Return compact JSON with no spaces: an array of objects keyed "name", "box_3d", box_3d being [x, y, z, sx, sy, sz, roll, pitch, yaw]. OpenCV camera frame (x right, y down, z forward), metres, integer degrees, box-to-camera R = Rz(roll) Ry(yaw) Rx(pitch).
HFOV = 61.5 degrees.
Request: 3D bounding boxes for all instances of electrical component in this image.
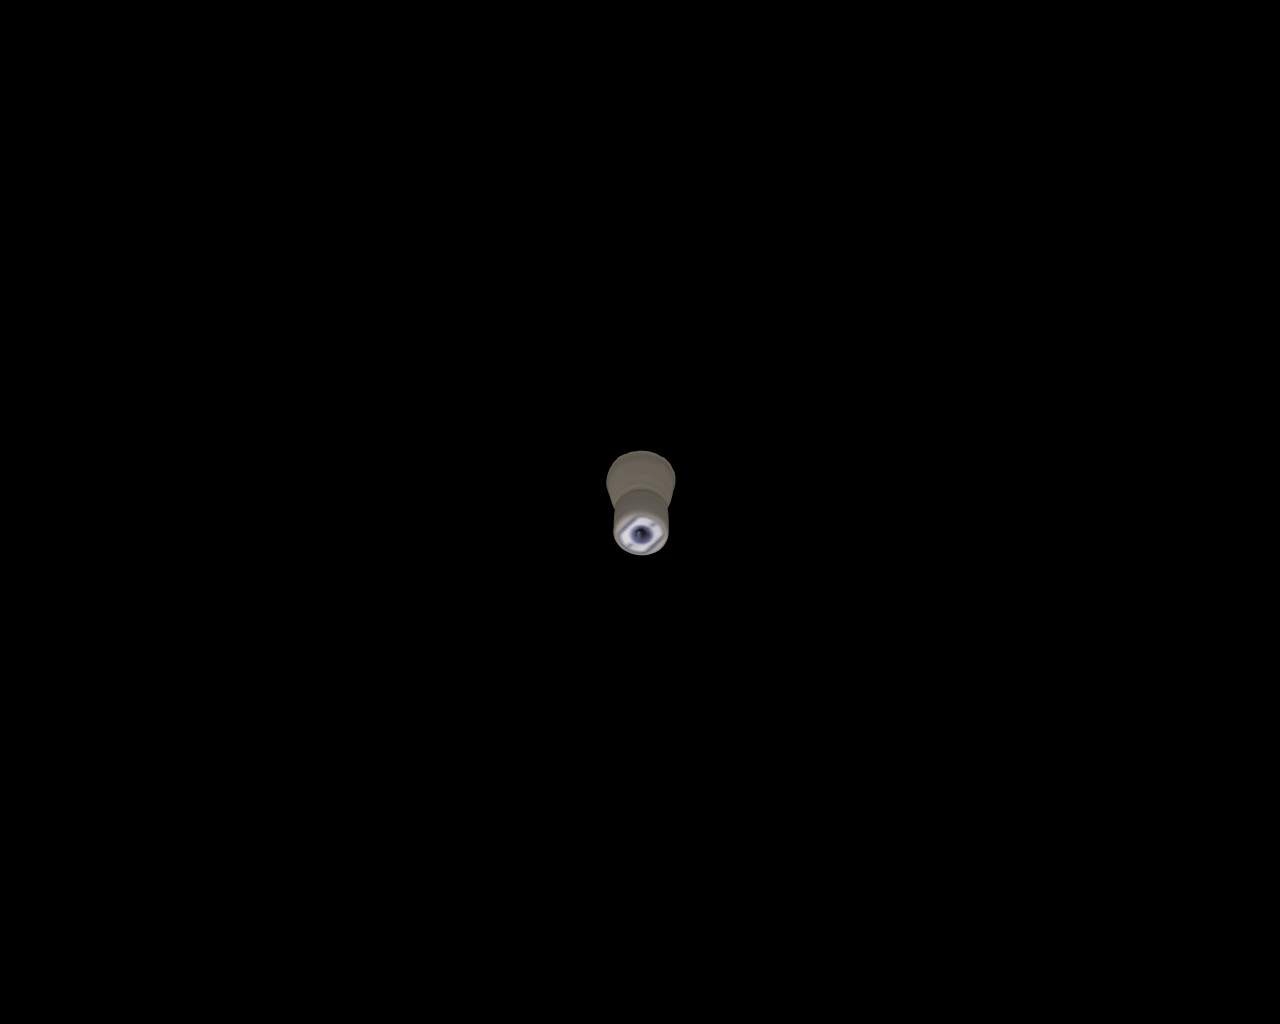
[{"name":"electrical component","box_3d":[0.001,-0.003,0.650,0.044,0.044,0.065,0,34,0]}]
